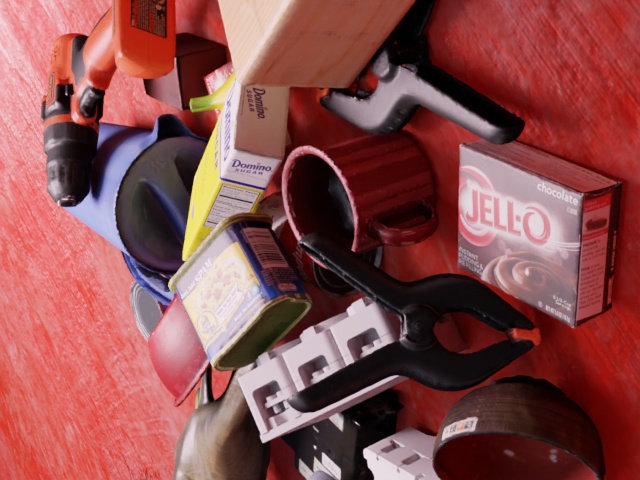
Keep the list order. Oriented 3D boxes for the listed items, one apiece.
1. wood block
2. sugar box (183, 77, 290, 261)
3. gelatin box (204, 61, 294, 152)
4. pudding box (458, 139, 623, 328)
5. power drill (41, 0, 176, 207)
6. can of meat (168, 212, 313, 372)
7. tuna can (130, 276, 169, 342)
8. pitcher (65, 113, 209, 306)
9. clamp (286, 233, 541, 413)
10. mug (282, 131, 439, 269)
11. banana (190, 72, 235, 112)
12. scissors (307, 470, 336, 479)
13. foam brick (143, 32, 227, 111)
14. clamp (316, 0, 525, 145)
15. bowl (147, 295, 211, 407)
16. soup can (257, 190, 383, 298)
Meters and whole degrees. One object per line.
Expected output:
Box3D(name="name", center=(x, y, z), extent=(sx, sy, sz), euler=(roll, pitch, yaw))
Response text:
Box3D(name="wood block", center=(0.014, -0.189, 0.666), extent=(0.206, 0.090, 0.091), euler=(-46, 52, 55))
Box3D(name="sugar box", center=(-0.070, -0.058, 0.867), extent=(0.176, 0.048, 0.093), euler=(119, 159, -55))
Box3D(name="gelatin box", center=(-0.064, -0.112, 0.937), extent=(0.073, 0.030, 0.089), euler=(-12, 96, 59))
Box3D(name="pudding box", center=(0.135, -0.009, 0.675), extent=(0.114, 0.039, 0.090), euler=(29, 130, 48))
Box3D(name="power drill", center=(-0.199, -0.141, 0.970), extent=(0.188, 0.057, 0.184), euler=(-33, 54, 45))
Box3D(name="can of meat", center=(-0.062, 0.042, 0.840), extent=(0.102, 0.057, 0.084), euler=(-47, 59, 30))
Box3D(name="tuna can", center=(-0.185, 0.082, 1.235), extent=(0.086, 0.033, 0.086), euler=(34, 133, 45))
Box3D(name="pitcher", center=(-0.187, -0.043, 1.079), extent=(0.144, 0.149, 0.243), euler=(39, 170, -33))
Box3D(name="clamp", center=(0.059, 0.050, 0.717), extent=(0.039, 0.171, 0.120), euler=(125, 141, -84))
Box3D(name="mug", center=(0.038, -0.029, 0.775), extent=(0.117, 0.081, 0.093), euler=(33, 133, 45))
Box3D(name="banana", center=(-0.046, -0.172, 0.845), extent=(0.037, 0.069, 0.198), euler=(-100, 27, -52))
Box3D(name="scissors", center=(0.064, 0.268, 0.897), extent=(0.201, 0.016, 0.096), euler=(49, 153, -13))
Box3D(name="foam brick", center=(-0.127, -0.157, 0.992), extent=(0.078, 0.051, 0.053), euler=(29, 131, 49))
Box3D(name="clamp", center=(0.056, -0.137, 0.729), extent=(0.210, 0.036, 0.164), euler=(-4, 95, 61))
Box3D(name="bowl", center=(-0.108, 0.068, 0.961), extent=(0.055, 0.162, 0.162), euler=(33, 146, -6))
Box3D(name="soup can", center=(-0.006, 0.001, 0.876), extent=(0.102, 0.068, 0.068), euler=(23, 126, 52))
